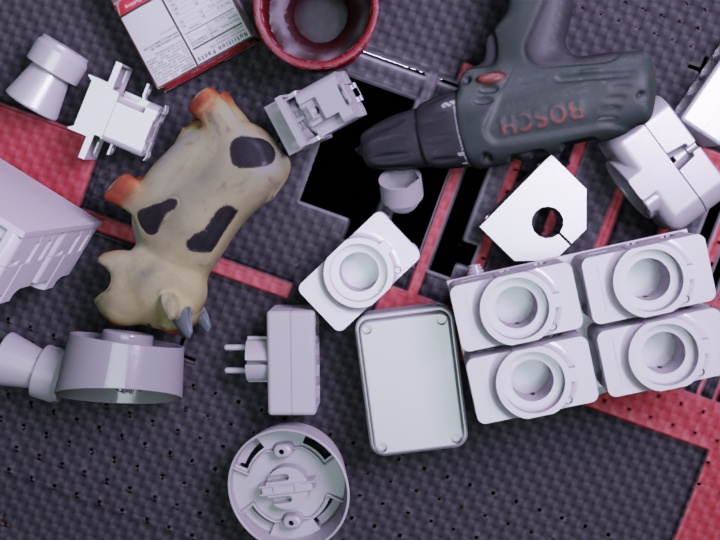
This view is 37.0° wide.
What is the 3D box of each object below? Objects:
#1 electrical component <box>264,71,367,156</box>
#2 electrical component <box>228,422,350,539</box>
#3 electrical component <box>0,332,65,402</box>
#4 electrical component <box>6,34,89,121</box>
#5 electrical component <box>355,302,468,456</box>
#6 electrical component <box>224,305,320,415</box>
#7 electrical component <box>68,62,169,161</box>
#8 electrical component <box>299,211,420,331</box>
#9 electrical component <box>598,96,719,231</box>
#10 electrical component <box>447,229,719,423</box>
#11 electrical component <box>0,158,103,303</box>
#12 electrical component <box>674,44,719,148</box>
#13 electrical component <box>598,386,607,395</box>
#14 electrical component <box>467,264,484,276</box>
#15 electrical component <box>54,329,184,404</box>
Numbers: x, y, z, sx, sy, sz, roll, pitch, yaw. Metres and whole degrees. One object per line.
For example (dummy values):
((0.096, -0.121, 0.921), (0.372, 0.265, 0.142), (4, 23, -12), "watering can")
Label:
((-0.032, -0.123, 0.830), (0.064, 0.081, 0.042), (-27, 94, 17), "electrical component")
((-0.056, 0.172, 0.865), (0.099, 0.064, 0.099), (0, 95, 2), "electrical component")
((-0.265, 0.080, 0.875), (0.055, 0.045, 0.045), (18, 95, 0), "electrical component")
((-0.248, -0.153, 0.856), (0.045, 0.045, 0.055), (32, 94, -1), "electrical component")
((0.041, 0.086, 0.858), (0.078, 0.057, 0.113), (-7, 94, 3), "electrical component")
((-0.072, 0.071, 0.866), (0.076, 0.047, 0.083), (0, 95, 2), "electrical component")
((-0.191, -0.121, 0.858), (0.064, 0.042, 0.081), (23, 96, -2), "electrical component")
((0.000, 0.000, 0.854), (0.089, 0.055, 0.050), (-43, 92, 5), "electrical component")
((0.233, -0.080, 0.839), (0.059, 0.053, 0.095), (-37, 92, 4), "electrical component")
((0.168, 0.042, 0.799), (0.186, 0.060, 0.105), (-12, 94, 4), "electrical component")
((-0.275, -0.034, 0.796), (0.105, 0.186, 0.060), (32, 95, -1), "electrical component")
((0.298, -0.130, 0.836), (0.076, 0.047, 0.083), (33, 95, -1), "electrical component")
((0.203, 0.054, 0.855), (0.077, 0.047, 0.065), (-21, 93, 4), "electrical component")
((0.098, 0.035, 0.859), (0.043, 0.043, 0.081), (-11, 94, 3), "electrical component")
((-0.188, 0.080, 0.849), (0.099, 0.099, 0.064), (8, 89, 1), "electrical component")
